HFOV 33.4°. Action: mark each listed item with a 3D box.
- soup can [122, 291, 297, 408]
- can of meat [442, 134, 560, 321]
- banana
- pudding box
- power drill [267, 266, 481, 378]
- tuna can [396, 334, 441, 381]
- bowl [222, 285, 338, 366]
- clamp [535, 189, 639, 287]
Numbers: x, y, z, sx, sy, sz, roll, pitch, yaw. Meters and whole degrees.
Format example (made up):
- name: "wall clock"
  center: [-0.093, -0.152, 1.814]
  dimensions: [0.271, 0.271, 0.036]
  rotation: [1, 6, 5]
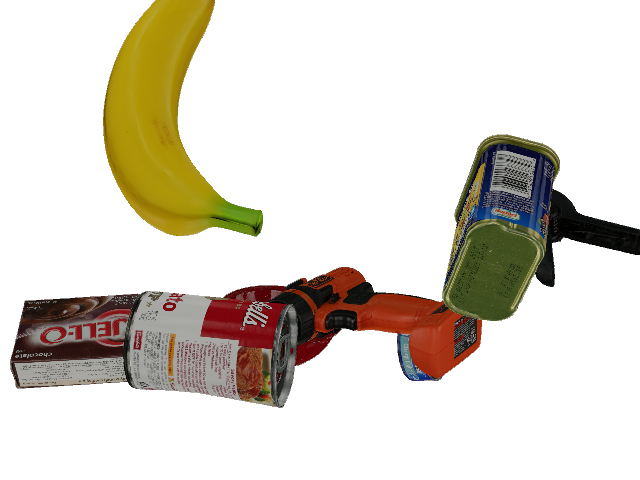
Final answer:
- name: "soup can"
  center: [-0.071, 0.071, 0.707]
  dimensions: [0.102, 0.068, 0.068]
  rotation: [5, 1, 10]
- name: "can of meat"
  center: [0.122, -0.006, 0.727]
  dimensions: [0.057, 0.084, 0.102]
  rotation: [16, -41, 3]
- name: "banana"
  center: [-0.078, -0.068, 0.550]
  dimensions: [0.069, 0.198, 0.037]
  rotation: [-4, -40, -11]
- name: "pudding box"
  center: [-0.222, 0.092, 0.985]
  dimensions: [0.113, 0.039, 0.090]
  rotation: [-5, 34, -2]
- name: "power drill"
  center: [0.040, 0.076, 0.982]
  dimensions: [0.188, 0.057, 0.184]
  rotation: [10, 22, 32]
- name: "tuna can"
  center: [0.119, 0.121, 1.243]
  dimensions: [0.034, 0.086, 0.086]
  rotation: [-5, -2, 25]
- name: "bowl"
  center: [-0.053, 0.115, 1.357]
  dimensions: [0.162, 0.055, 0.162]
  rotation: [5, 23, -2]
- name: "clamp"
  center: [0.237, -0.016, 1.054]
  dimensions: [0.120, 0.039, 0.171]
  rotation: [-8, 34, -14]
